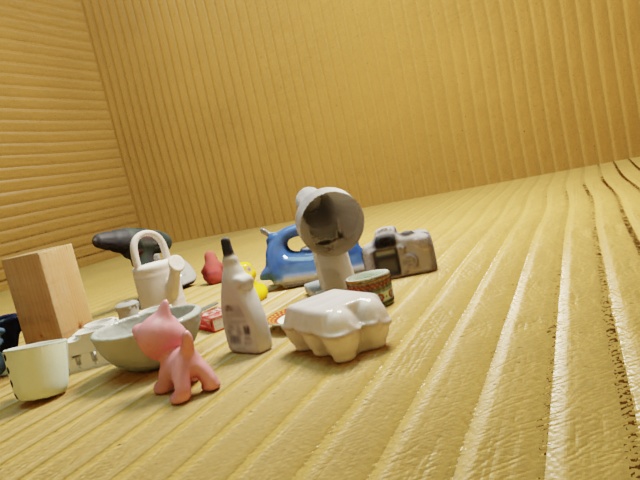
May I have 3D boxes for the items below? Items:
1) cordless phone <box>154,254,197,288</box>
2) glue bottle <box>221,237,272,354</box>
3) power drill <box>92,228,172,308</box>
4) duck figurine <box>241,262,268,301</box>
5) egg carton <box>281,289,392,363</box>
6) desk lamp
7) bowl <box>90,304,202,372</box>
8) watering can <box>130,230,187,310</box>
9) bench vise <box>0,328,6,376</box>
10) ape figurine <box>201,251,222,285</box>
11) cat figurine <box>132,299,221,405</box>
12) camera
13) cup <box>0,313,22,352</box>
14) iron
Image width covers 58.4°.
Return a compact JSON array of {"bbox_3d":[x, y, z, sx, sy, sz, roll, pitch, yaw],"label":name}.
[{"bbox_3d":[-0.437,0.055,1.606,0.093,0.185,0.148,-6,9,43],"label":"cordless phone"},{"bbox_3d":[-0.119,0.080,0.842,0.077,0.173,0.037,-6,9,44],"label":"glue bottle"},{"bbox_3d":[-0.460,0.066,1.457,0.075,0.208,0.230,-9,8,28],"label":"power drill"},{"bbox_3d":[-0.157,0.088,1.229,0.077,0.086,0.104,-13,7,-1],"label":"duck figurine"},{"bbox_3d":[0.021,0.111,0.765,0.107,0.069,0.150,-17,8,-32],"label":"egg carton"},{"bbox_3d":[0.010,0.004,1.073,0.118,0.213,0.203,-14,7,-13],"label":"desk lamp"},{"bbox_3d":[-0.257,0.157,0.878,0.167,0.075,0.167,-12,7,2],"label":"bowl"},{"bbox_3d":[-0.365,0.071,1.291,0.172,0.194,0.101,-10,7,19],"label":"watering can"},{"bbox_3d":[-0.592,0.150,0.931,0.122,0.220,0.207,-15,7,-19],"label":"bench vise"},{"bbox_3d":[-0.295,0.074,1.589,0.077,0.092,0.076,-11,7,9],"label":"ape figurine"},{"bbox_3d":[-0.191,0.137,0.735,0.067,0.118,0.127,-17,8,-37],"label":"cat figurine"},{"bbox_3d":[0.161,0.016,1.181,0.143,0.101,0.137,-11,7,11],"label":"camera"},{"bbox_3d":[-0.612,0.197,1.120,0.118,0.095,0.091,-14,7,-13],"label":"cup"},{"bbox_3d":[-0.012,0.020,1.297,0.258,0.141,0.119,-11,7,9],"label":"iron"}]
